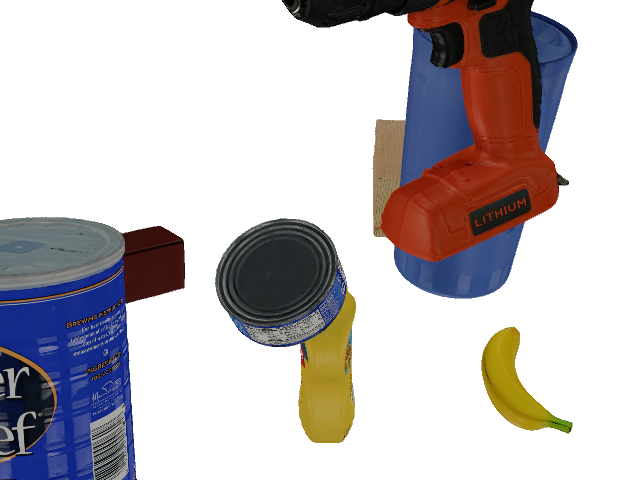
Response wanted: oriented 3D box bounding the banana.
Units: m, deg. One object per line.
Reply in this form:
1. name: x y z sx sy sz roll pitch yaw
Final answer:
1. banana: 0.211 0.153 1.176 0.069 0.037 0.198 11 26 -14

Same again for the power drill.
1. power drill: 0.066 -0.086 0.556 0.184 0.188 0.057 -22 37 -25

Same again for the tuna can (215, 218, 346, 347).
1. tuna can: -0.026 0.029 0.727 0.086 0.086 0.033 0 -35 18

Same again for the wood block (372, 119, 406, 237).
1. wood block: 0.121 -0.089 1.502 0.091 0.090 0.206 3 29 0

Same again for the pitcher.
1. pitcher: 0.133 -0.068 0.914 0.145 0.243 0.149 22 36 24

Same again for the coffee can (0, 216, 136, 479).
1. coffee can: -0.147 0.068 0.542 0.103 0.140 0.103 0 16 0

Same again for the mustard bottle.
1. mustard bottle: 0.006 0.102 1.044 0.058 0.192 0.096 1 38 2

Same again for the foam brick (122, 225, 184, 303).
1. foam brick: -0.177 0.023 1.034 0.078 0.051 0.053 -14 24 -29
